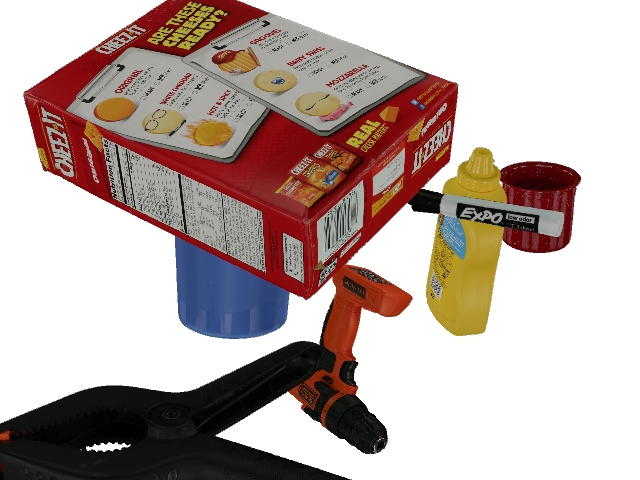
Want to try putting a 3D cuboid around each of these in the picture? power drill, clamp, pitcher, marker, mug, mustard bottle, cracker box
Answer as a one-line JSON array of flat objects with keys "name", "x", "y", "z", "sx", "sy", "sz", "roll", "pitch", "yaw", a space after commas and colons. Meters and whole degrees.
[{"name": "power drill", "x": 0.039, "y": 0.135, "z": 1.251, "sx": 0.057, "sy": 0.188, "sz": 0.185, "roll": 13, "pitch": 13, "yaw": -42}, {"name": "clamp", "x": -0.077, "y": 0.104, "z": 0.583, "sx": 0.210, "sy": 0.036, "sz": 0.164, "roll": 0, "pitch": 24, "yaw": -7}, {"name": "pitcher", "x": -0.076, "y": -0.036, "z": 1.038, "sx": 0.149, "sy": 0.243, "sz": 0.145, "roll": -2, "pitch": 14, "yaw": -17}, {"name": "marker", "x": 0.124, "y": -0.023, "z": 0.816, "sx": 0.121, "sy": 0.020, "sz": 0.020, "roll": 11, "pitch": 4, "yaw": 23}, {"name": "mug", "x": 0.259, "y": -0.041, "z": 1.243, "sx": 0.093, "sy": 0.081, "sz": 0.117, "roll": 21, "pitch": 34, "yaw": 39}, {"name": "mustard bottle", "x": 0.146, "y": -0.006, "z": 1.057, "sx": 0.058, "sy": 0.192, "sz": 0.096, "roll": -4, "pitch": 36, "yaw": -11}, {"name": "cracker box", "x": -0.047, "y": -0.069, "z": 0.668, "sx": 0.214, "sy": 0.072, "sz": 0.164, "roll": 25, "pitch": 47, "yaw": 25}]
